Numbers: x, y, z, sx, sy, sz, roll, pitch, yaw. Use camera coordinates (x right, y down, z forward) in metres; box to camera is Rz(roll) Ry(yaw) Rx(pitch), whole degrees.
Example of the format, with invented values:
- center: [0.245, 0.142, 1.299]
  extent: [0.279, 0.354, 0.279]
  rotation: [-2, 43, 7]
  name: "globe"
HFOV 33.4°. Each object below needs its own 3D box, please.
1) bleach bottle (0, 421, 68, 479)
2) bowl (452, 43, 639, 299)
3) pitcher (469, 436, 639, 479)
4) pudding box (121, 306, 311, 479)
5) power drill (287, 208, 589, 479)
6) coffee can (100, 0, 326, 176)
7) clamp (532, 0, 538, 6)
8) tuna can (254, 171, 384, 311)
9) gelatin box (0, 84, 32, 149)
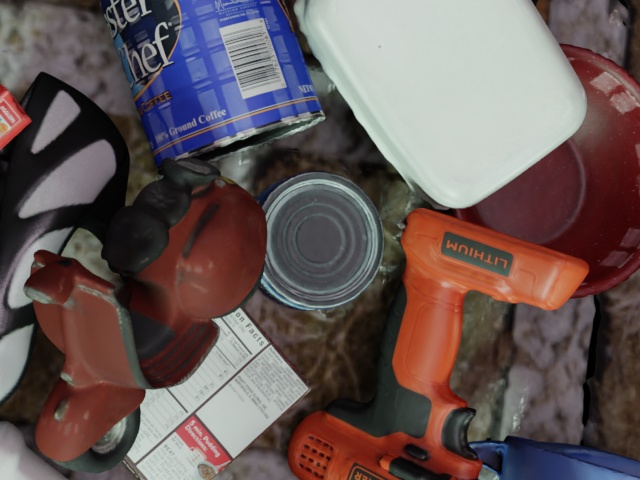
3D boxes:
- center: [-0.111, 0.216, 0.597]
  extent: [0.250, 0.068, 0.102]
  rotation: [41, 77, -13]
  name: "bleach bottle"
- center: [0.146, -0.042, 0.692]
  extent: [0.162, 0.055, 0.162]
  rotation: [1, 86, -16]
  name: "bowl"
- center: [0.137, 0.244, 0.642]
  extent: [0.144, 0.149, 0.243]
  rotation: [20, 84, -32]
  name: "pitcher"
- center: [-0.075, 0.090, 0.627]
  extent: [0.113, 0.039, 0.090]
  rotation: [-41, 95, -18]
  name: "pudding box"
- center: [0.084, 0.088, 0.601]
  extent: [0.185, 0.057, 0.188]
  rotation: [22, 94, 27]
  name: "power drill"
- center: [-0.067, -0.119, 0.610]
  extent: [0.102, 0.103, 0.140]
  rotation: [-20, 92, -17]
  name: "coffee can"
- center: [0.141, -0.204, 0.695]
  extent: [0.039, 0.120, 0.171]
  rotation: [24, 101, 26]
  name: "clamp"
- center: [-0.004, 0.001, 0.656]
  extent: [0.086, 0.034, 0.086]
  rotation: [1, 86, -16]
  name: "tuna can"
- center: [-0.210, -0.066, 0.576]
  extent: [0.073, 0.089, 0.030]
  rotation: [-45, 143, -13]
  name: "gelatin box"
